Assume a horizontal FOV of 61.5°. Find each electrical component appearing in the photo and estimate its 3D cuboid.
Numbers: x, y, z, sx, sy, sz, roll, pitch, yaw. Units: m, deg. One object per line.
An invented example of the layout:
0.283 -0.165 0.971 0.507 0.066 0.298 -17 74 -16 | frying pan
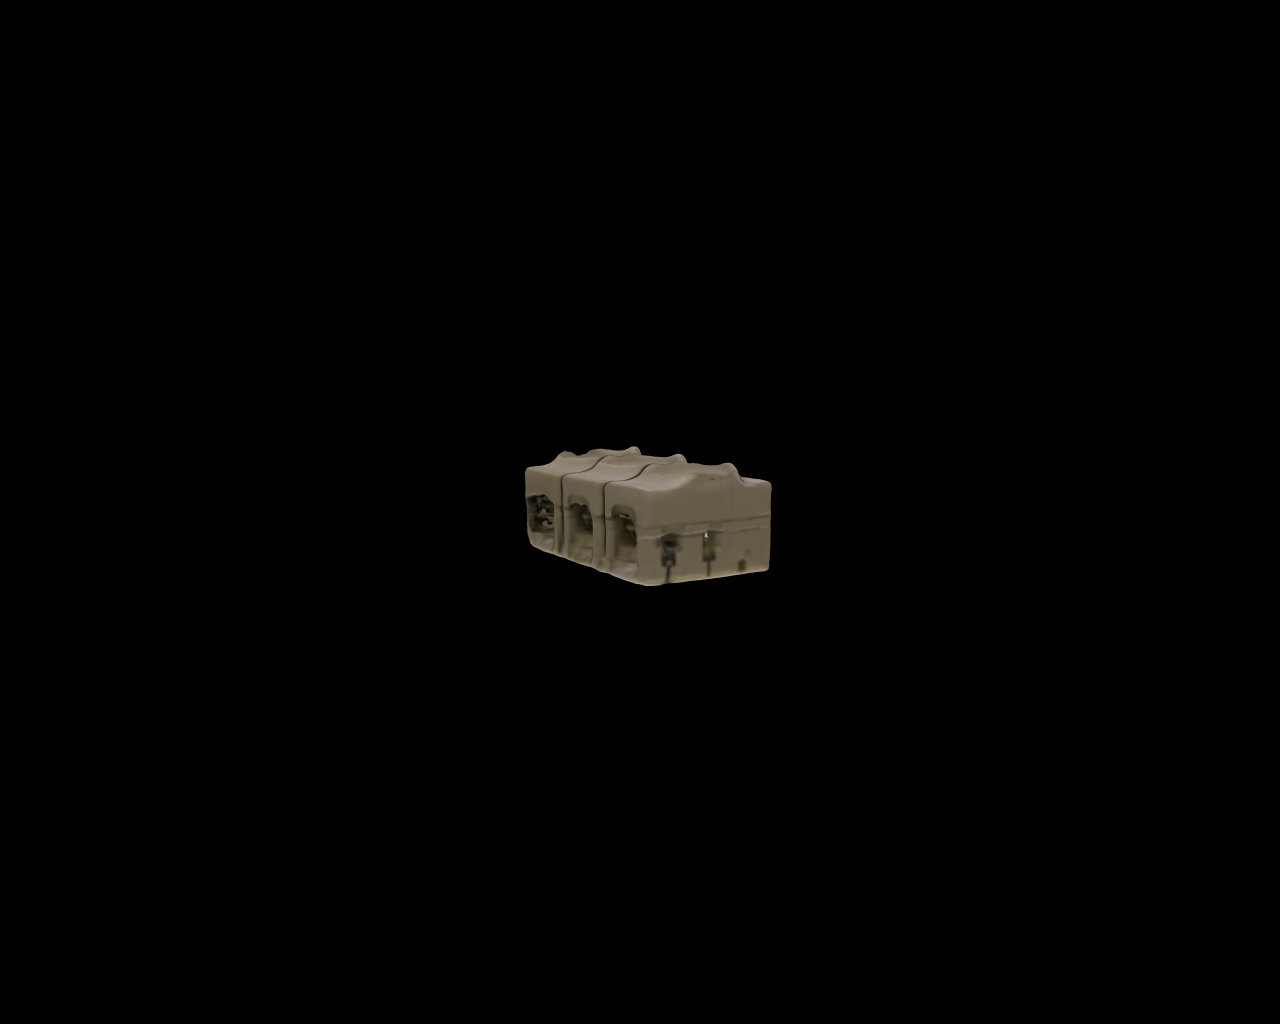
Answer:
0.001 -0.003 0.650 0.090 0.061 0.150 -6 11 -31 | electrical component
